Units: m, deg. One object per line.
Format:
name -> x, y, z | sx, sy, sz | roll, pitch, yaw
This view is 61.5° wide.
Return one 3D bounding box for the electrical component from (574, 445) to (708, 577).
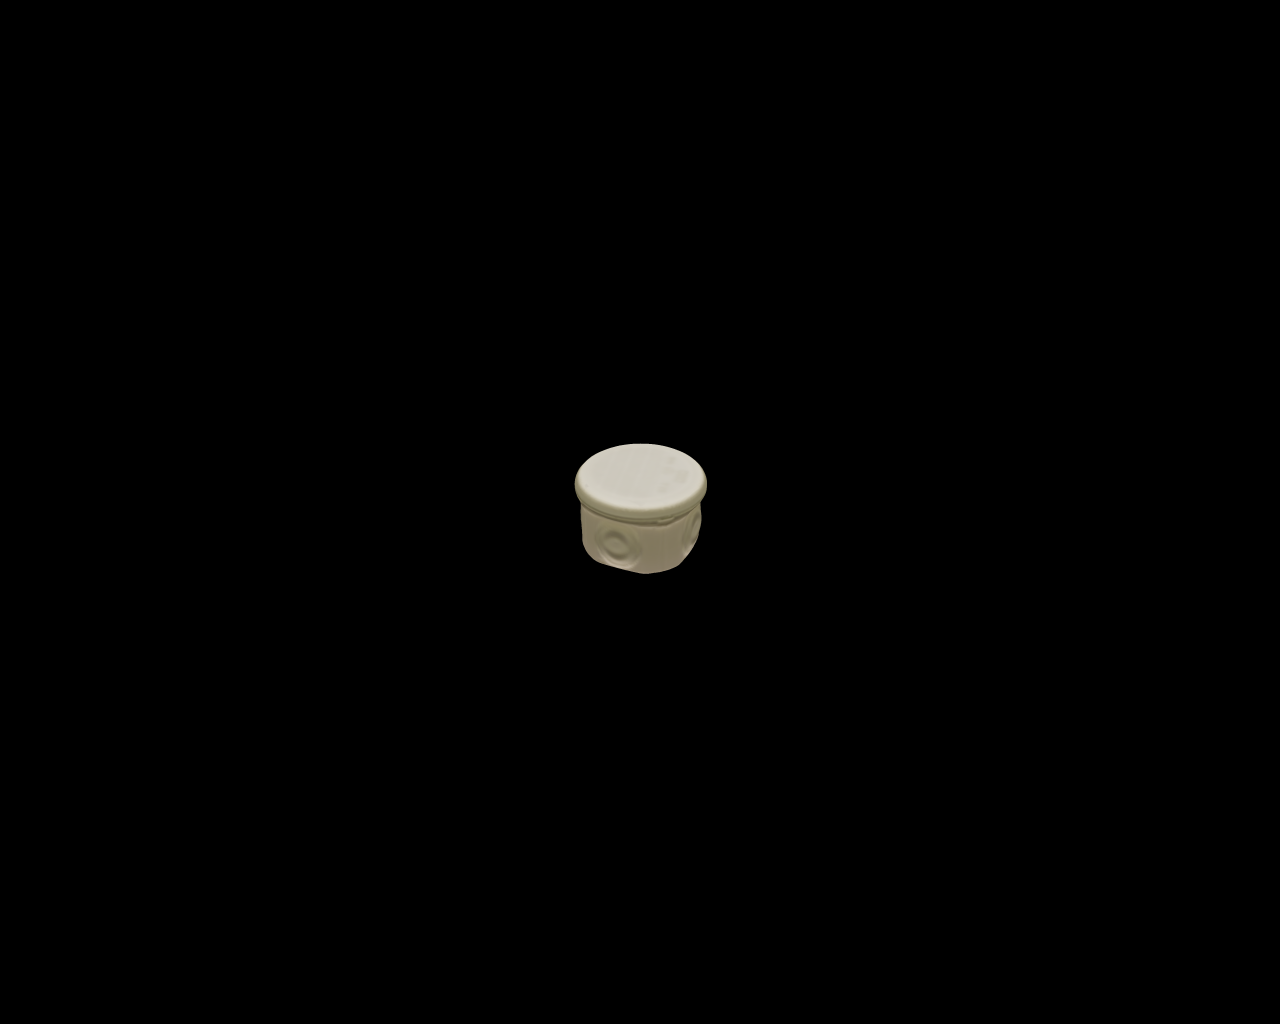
electrical component -> 0.001, -0.003, 0.650 | 0.080, 0.050, 0.080 | 0, 34, 0
